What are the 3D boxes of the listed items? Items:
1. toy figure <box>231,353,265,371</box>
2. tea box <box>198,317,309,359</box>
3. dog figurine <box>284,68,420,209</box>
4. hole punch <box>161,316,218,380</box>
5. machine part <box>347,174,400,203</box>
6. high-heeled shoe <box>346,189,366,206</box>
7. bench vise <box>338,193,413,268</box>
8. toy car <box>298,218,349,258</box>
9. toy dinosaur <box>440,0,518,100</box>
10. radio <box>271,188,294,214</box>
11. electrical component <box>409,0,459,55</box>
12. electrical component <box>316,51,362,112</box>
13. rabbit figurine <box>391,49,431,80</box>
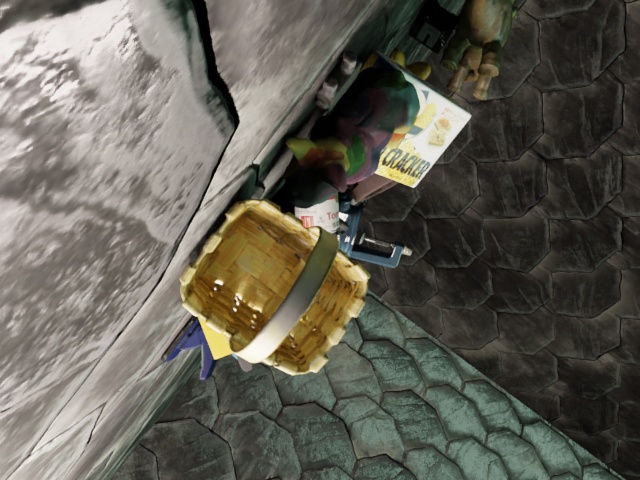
[{"bbox_3d":[-0.144,0.166,1.018,0.180,0.082,0.089,-127,-147,-64],"label":"toy figure"},{"bbox_3d":[-0.114,0.122,0.910,0.170,0.098,0.068,-23,179,-5],"label":"tea box"},{"bbox_3d":[0.036,-0.128,0.677,0.191,0.108,0.219,-47,-179,24],"label":"dog figurine"},{"bbox_3d":[-0.217,0.191,0.988,0.116,0.092,0.142,-57,177,-9],"label":"hole punch"},{"bbox_3d":[0.134,-0.136,1.070,0.179,0.056,0.179,-29,178,-1],"label":"machine part"},{"bbox_3d":[0.002,-0.057,1.342,0.248,0.145,0.086,-55,178,30],"label":"high-heeled shoe"},{"bbox_3d":[0.073,0.014,1.152,0.129,0.241,0.223,-69,173,-73],"label":"bench vise"},{"bbox_3d":[-0.002,-0.003,0.951,0.089,0.053,0.202,-49,177,14],"label":"toy car"},{"bbox_3d":[0.294,-0.389,0.960,0.471,0.105,0.198,18,90,-79],"label":"toy dinosaur"},{"bbox_3d":[-0.043,-0.055,0.951,0.131,0.073,0.229,-54,-179,46],"label":"radio"},{"bbox_3d":[0.216,-0.404,1.046,0.048,0.075,0.119,-55,-177,-17],"label":"electrical component"},{"bbox_3d":[0.019,-0.176,0.611,0.063,0.021,0.094,-53,-179,-6],"label":"electrical component"},{"bbox_3d":[0.141,-0.296,1.077,0.173,0.122,0.162,-80,-167,-57],"label":"rabbit figurine"}]
